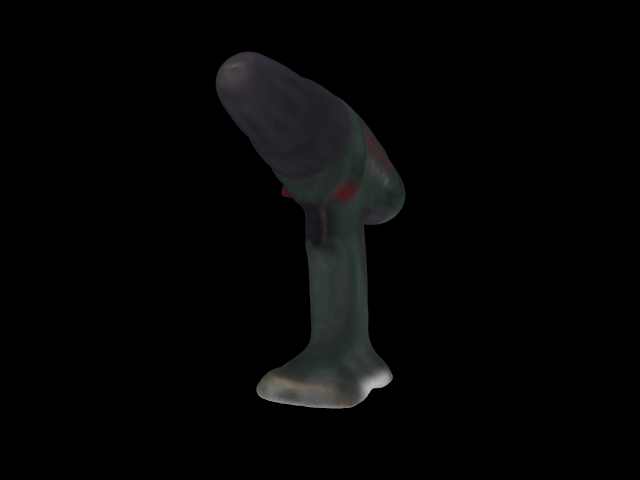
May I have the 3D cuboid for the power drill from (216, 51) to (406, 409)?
[{"bbox_3d":[0.004,0.001,0.400,0.075,0.208,0.230,0,0,24],"label":"power drill"}]
